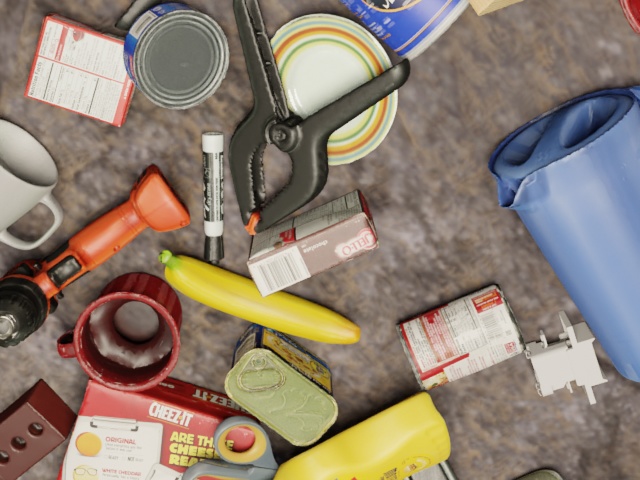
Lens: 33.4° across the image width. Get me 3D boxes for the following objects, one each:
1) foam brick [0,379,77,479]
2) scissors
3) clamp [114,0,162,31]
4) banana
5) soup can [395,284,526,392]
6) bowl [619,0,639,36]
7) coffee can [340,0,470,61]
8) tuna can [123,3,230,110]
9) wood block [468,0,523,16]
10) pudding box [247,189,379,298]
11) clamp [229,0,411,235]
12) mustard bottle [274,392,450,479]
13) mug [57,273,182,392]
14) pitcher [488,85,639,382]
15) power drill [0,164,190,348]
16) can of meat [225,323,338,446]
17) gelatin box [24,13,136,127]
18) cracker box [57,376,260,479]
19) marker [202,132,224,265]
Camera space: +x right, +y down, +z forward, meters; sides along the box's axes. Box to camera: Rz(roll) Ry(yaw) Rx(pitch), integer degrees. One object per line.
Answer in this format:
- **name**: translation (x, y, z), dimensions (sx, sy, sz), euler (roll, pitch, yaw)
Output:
- **foam brick**: translation (-0.278, 0.181, 1.006), dimensions (0.078, 0.051, 0.053), euler (-40, 102, 10)
- **scissors**: translation (-0.033, 0.202, 0.982), dimensions (0.201, 0.016, 0.096), euler (2, 112, -35)
- **clamp**: translation (-0.115, -0.245, 0.896), dimensions (0.171, 0.039, 0.120), euler (-8, 118, 2)
- **banana**: translation (-0.060, 0.056, 0.965), dimensions (0.197, 0.070, 0.037), euler (21, 89, -15)
- **soup can**: translation (0.128, 0.089, 0.975), dimensions (0.102, 0.068, 0.068), euler (-23, 105, 5)
- **bowl**: translation (0.336, -0.227, 0.895), dimensions (0.162, 0.055, 0.162), euler (0, 105, 0)
- **coffee can**: translation (0.053, -0.230, 0.867), dimensions (0.140, 0.103, 0.103), euler (41, 101, -11)
- **tuna can**: translation (-0.122, -0.156, 0.904), dimensions (0.086, 0.034, 0.086), euler (-13, 121, -24)
- **wood block**: translation (0.114, -0.288, 0.812), dimensions (0.091, 0.090, 0.206), euler (-39, 82, 44)
- **pudding box**: translation (-0.006, 0.001, 0.938), dimensions (0.113, 0.090, 0.039), euler (-22, 104, 6)
- **clamp**: translation (-0.017, -0.095, 0.915), dimensions (0.165, 0.036, 0.210), euler (22, 116, 18)
- **mustard bottle**: translation (0.022, 0.207, 0.958), dimensions (0.191, 0.096, 0.058), euler (-25, 60, -9)
- **mug**: translation (-0.180, 0.082, 0.963), dimensions (0.117, 0.081, 0.093), euler (-16, 105, 4)
- **pitcher**: translation (0.265, -0.005, 0.928), dimensions (0.149, 0.145, 0.243), euler (-26, 108, 19)
- **power drill**: translation (-0.200, 0.013, 0.902), dimensions (0.187, 0.184, 0.057), euler (-34, 103, -1)
- **can of meat**: translation (-0.034, 0.128, 0.976), dimensions (0.102, 0.084, 0.057), euler (37, 102, -10)
- **gelatin box**: translation (-0.203, -0.148, 0.926), dimensions (0.089, 0.030, 0.073), euler (18, 106, -7)
- **cracker box**: translation (-0.166, 0.237, 1.013), dimensions (0.164, 0.072, 0.214), euler (18, 103, -8)
- **marker**: translation (-0.096, -0.036, 0.963), dimensions (0.020, 0.020, 0.121), euler (1, 106, -1)
